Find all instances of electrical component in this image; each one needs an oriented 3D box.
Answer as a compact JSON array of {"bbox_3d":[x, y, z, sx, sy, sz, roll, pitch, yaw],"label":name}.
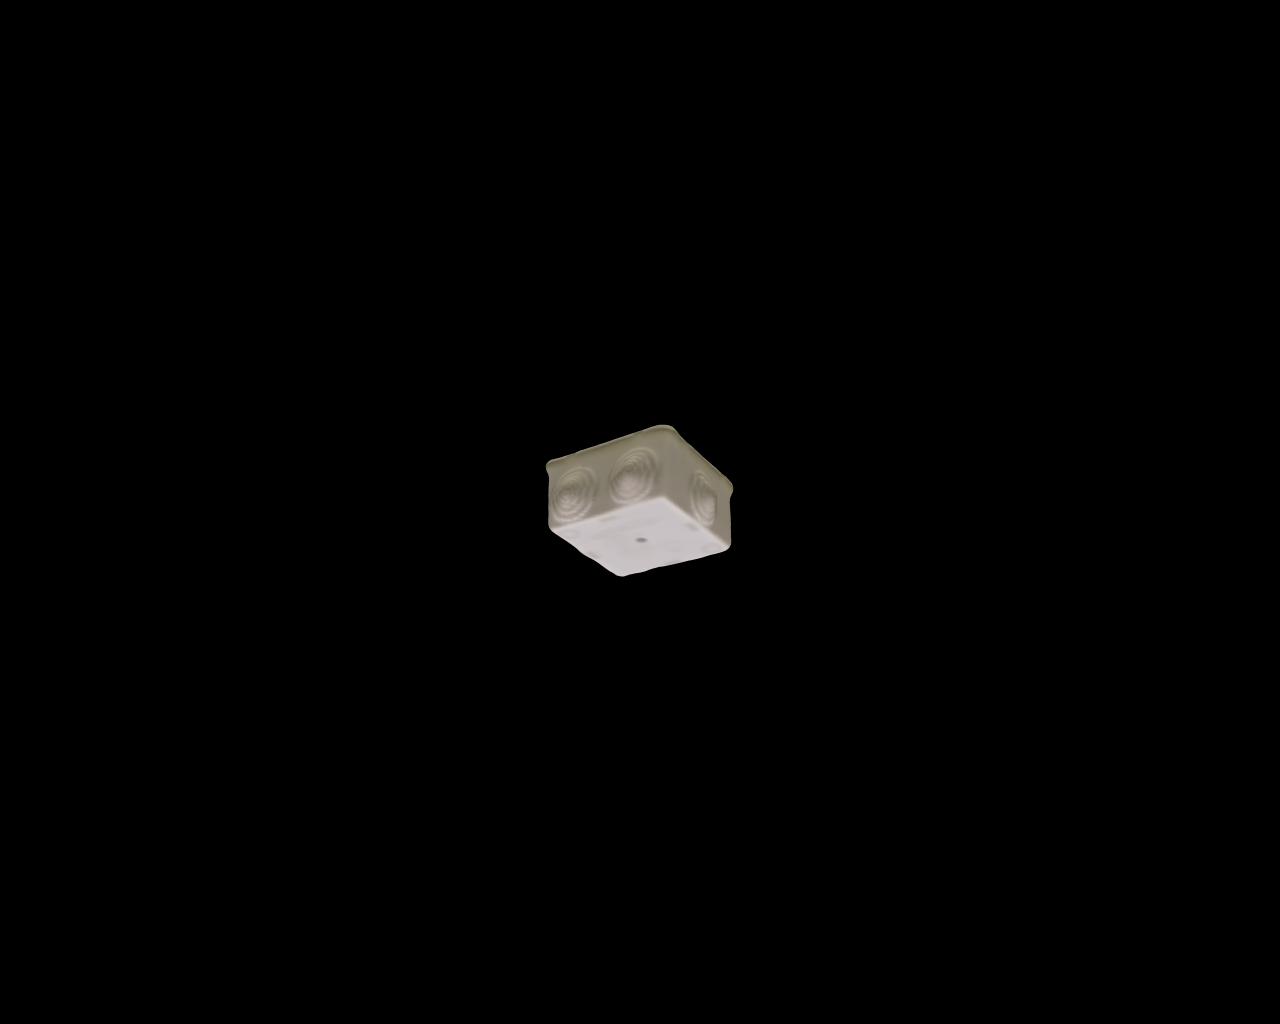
[{"bbox_3d":[0.001,-0.003,0.650,0.099,0.048,0.099,-15,-32,27],"label":"electrical component"}]
